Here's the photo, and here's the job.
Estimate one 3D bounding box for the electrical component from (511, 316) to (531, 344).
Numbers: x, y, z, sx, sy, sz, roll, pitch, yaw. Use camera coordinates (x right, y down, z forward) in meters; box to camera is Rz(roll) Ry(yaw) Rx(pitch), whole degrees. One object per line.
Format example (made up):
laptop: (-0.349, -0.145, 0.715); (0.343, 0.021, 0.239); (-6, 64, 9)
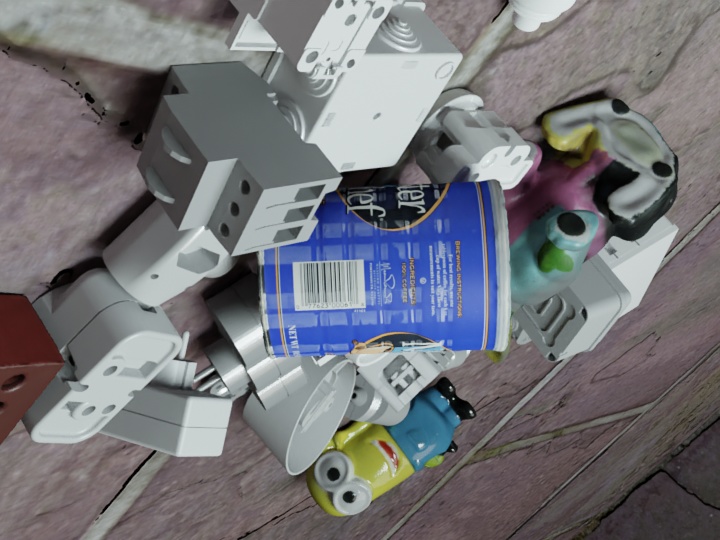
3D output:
electrical component: (0.164, 0.028, 1.028); (0.080, 0.051, 0.080); (-30, 155, -16)

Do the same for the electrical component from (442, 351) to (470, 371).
electrical component: (0.088, 0.077, 1.032); (0.061, 0.035, 0.035); (-6, 141, -53)

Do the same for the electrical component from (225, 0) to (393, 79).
electrical component: (-0.023, -0.125, 0.490); (0.042, 0.063, 0.081); (-10, 144, -44)

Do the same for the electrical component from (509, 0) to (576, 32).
electrical component: (0.105, -0.164, 0.619); (0.048, 0.048, 0.062); (-27, 160, -23)

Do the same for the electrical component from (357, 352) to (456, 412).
electrical component: (0.038, 0.071, 0.887); (0.050, 0.055, 0.089); (-45, 175, 18)

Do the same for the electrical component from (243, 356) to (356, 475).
electrical component: (-0.044, 0.105, 0.857); (0.099, 0.064, 0.099); (-44, 162, -18)

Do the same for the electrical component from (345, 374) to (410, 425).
electrical component: (0.011, 0.119, 0.992); (0.043, 0.043, 0.081); (-43, 155, 11)

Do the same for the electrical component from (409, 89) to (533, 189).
electrical component: (0.068, -0.080, 0.699); (0.078, 0.057, 0.058); (-9, 143, -47)

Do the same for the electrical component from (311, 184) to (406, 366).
electrical component: (0.000, 0.000, 0.739); (0.121, 0.078, 0.063); (-34, 134, -9)

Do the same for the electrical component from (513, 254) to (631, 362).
electrical component: (0.171, 0.013, 0.936); (0.057, 0.113, 0.078); (-16, 148, -34)

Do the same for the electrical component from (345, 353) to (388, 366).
electrical component: (0.000, 0.039, 0.819); (0.048, 0.055, 0.066); (-13, 146, -43)

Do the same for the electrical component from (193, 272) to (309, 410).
electrical component: (-0.084, 0.061, 0.749); (0.074, 0.052, 0.138); (-32, 155, -11)

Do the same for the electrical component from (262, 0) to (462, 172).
electrical component: (-0.003, -0.098, 0.582); (0.100, 0.048, 0.099); (-11, 145, -43)

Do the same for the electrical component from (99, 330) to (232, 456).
electrical component: (-0.128, 0.075, 0.699); (0.047, 0.083, 0.075); (17, 84, -61)

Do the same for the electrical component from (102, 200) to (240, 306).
electrical component: (-0.093, -0.017, 0.610); (0.077, 0.043, 0.079); (-42, 156, 10)

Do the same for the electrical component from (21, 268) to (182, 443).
electrical component: (-0.157, 0.046, 0.615); (0.095, 0.059, 0.054); (-43, 155, 13)

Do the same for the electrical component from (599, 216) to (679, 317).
electrical component: (0.241, -0.003, 1.064); (0.089, 0.061, 0.150); (-29, 155, -18)
